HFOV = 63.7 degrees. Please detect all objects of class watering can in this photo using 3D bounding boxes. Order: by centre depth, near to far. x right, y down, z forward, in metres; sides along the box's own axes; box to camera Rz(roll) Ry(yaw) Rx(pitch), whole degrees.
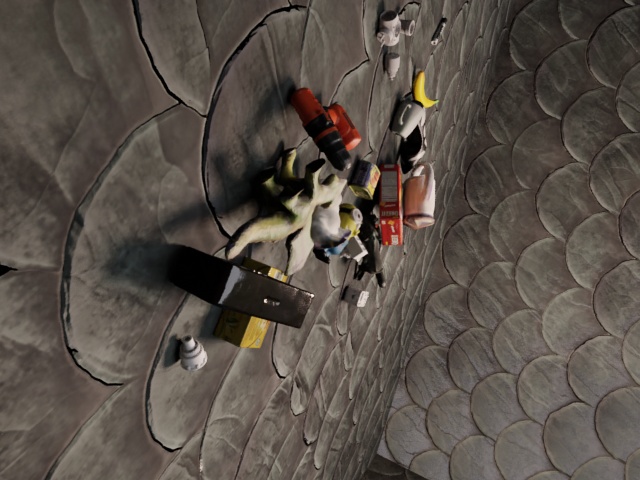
[{"bbox_3d":[0.328,-0.143,1.776,0.345,0.104,0.226,122,-27,-80],"label":"watering can"}]

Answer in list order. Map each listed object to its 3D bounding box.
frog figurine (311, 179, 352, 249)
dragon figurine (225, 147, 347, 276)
[{"bbox_3d":[0.004,-0.063,1.244,0.139,0.121,0.159,-29,97,-49],"label":"frog figurine"},{"bbox_3d":[-0.052,-0.028,1.020,0.419,0.122,0.237,-54,145,-40],"label":"dragon figurine"}]
